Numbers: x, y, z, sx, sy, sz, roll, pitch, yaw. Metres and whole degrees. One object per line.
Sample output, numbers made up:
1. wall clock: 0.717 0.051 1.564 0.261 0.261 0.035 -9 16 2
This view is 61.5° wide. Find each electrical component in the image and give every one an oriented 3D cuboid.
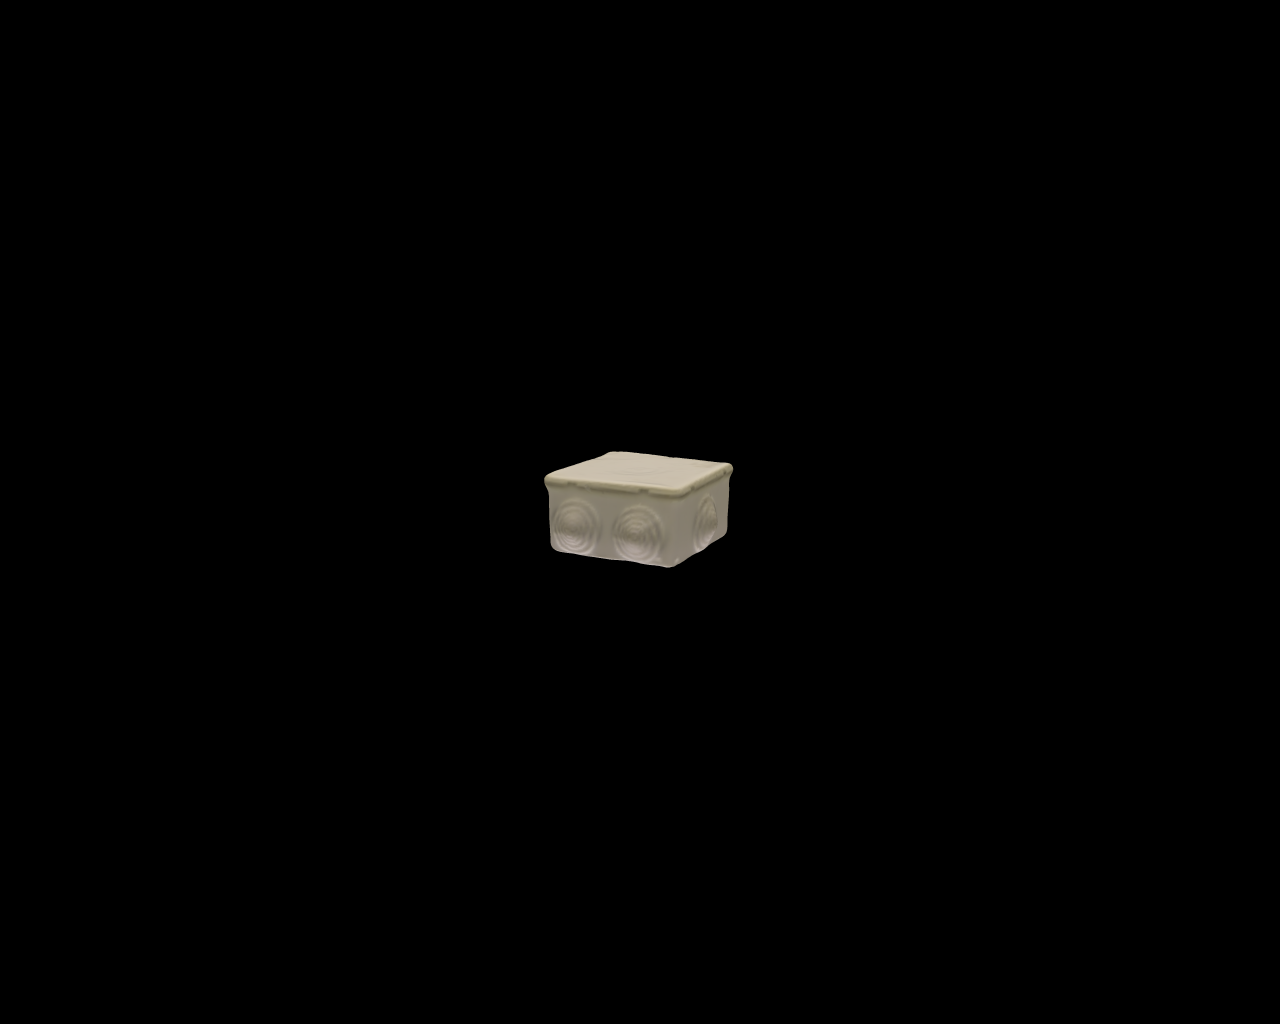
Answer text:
1. electrical component: 0.001 -0.003 0.650 0.100 0.048 0.100 7 16 26
